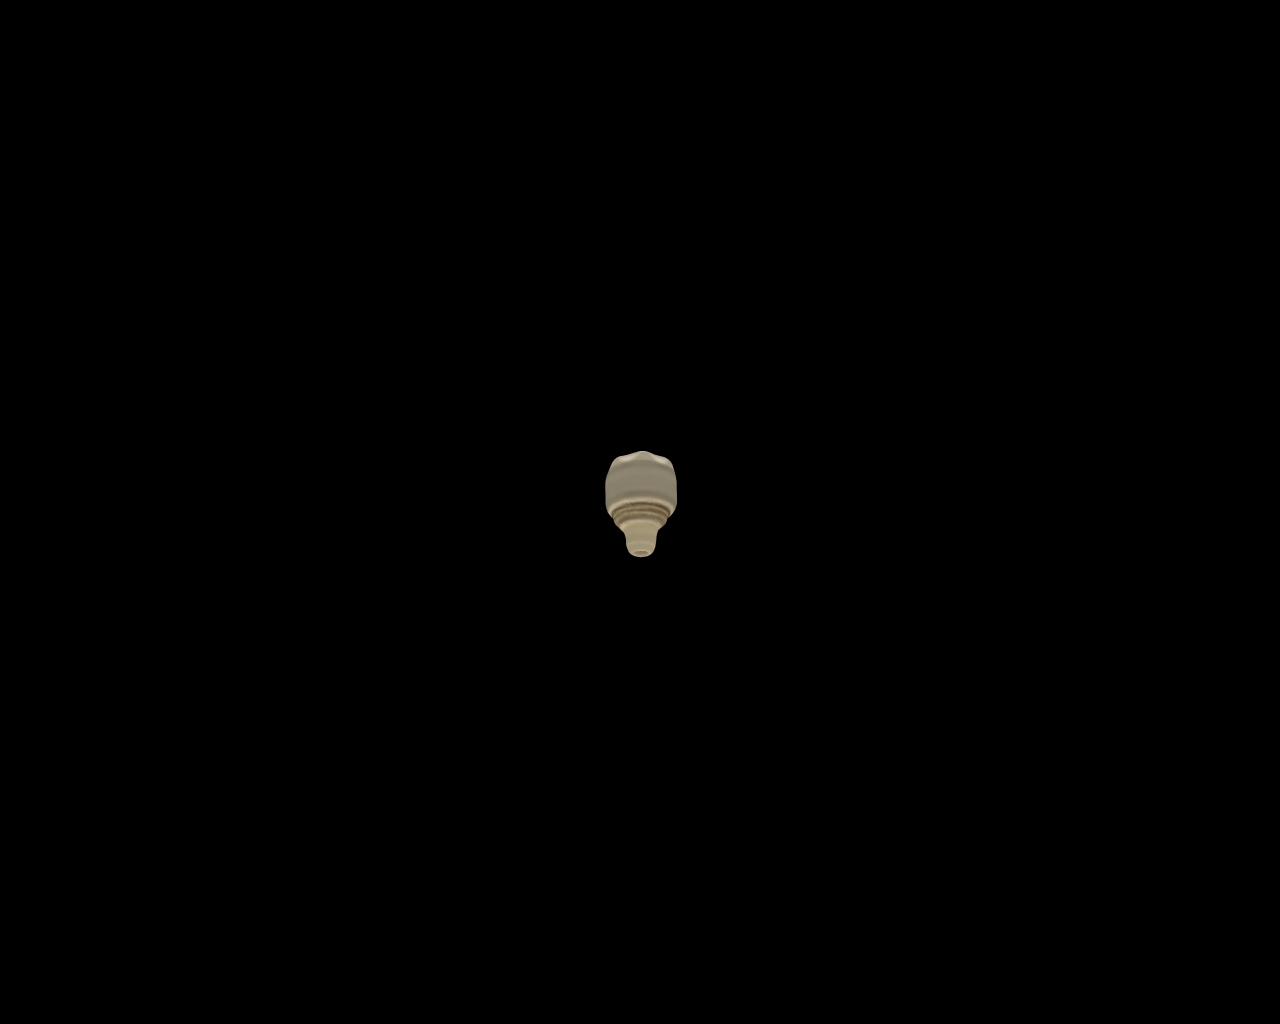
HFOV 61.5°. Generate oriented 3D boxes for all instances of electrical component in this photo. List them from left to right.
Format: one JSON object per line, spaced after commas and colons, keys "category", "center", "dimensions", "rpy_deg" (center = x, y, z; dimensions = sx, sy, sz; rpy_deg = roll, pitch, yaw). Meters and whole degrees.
{"category": "electrical component", "center": [0.001, -0.003, 0.650], "dimensions": [0.043, 0.062, 0.043], "rpy_deg": [0, -23, 0]}
